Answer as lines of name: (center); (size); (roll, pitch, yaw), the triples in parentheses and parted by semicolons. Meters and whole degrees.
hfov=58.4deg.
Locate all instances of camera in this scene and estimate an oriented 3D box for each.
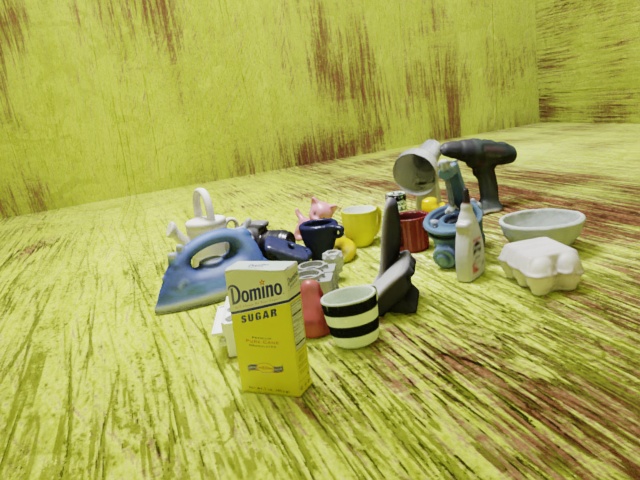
camera: (-0.137, 0.006, 1.373); (0.136, 0.101, 0.143); (-2, 16, 22)

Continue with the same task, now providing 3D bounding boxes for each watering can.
watering can: (-0.284, -0.030, 1.402); (0.100, 0.194, 0.173); (4, 19, 37)

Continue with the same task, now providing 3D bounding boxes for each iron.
iron: (-0.230, 0.048, 1.180); (0.259, 0.141, 0.118); (-18, 18, -35)

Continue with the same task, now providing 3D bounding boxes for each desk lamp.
desk lamp: (0.287, -0.156, 1.543); (0.117, 0.214, 0.204); (1, 17, 30)

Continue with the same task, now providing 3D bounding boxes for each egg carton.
egg carton: (0.389, 0.044, 1.012); (0.107, 0.069, 0.150); (-10, 15, -7)

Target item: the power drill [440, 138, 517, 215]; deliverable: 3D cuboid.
power drill: (0.432, -0.176, 1.552); (0.230, 0.208, 0.075); (-13, 16, -20)

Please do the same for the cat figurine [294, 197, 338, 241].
cat figurine: (-0.014, -0.061, 1.530); (0.127, 0.118, 0.067); (2, 18, 35)

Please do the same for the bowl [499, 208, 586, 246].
bowl: (0.456, -0.012, 1.177); (0.167, 0.075, 0.167); (-7, 15, 2)

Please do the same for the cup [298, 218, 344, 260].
cup: (0.012, 0.005, 1.311); (0.117, 0.095, 0.092); (4, 19, 39)

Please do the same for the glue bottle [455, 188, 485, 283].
glue bottle: (0.279, -0.012, 1.077); (0.037, 0.173, 0.078); (3, 18, 36)

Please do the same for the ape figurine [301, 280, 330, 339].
ape figurine: (-0.009, 0.108, 0.933); (0.077, 0.092, 0.076); (2, 18, 33)

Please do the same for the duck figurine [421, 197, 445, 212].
duck figurine: (0.277, -0.066, 1.457); (0.105, 0.086, 0.077); (-12, 15, -15)

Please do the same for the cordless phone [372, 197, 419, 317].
cordless phone: (0.118, 0.027, 0.989); (0.094, 0.185, 0.147); (-6, 15, 9)

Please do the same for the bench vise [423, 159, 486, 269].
bench vise: (0.279, -0.070, 1.203); (0.121, 0.220, 0.208); (-3, 15, 18)

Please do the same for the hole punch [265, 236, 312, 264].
hole punch: (-0.069, 0.033, 1.252); (0.101, 0.091, 0.108); (-8, 15, 0)
